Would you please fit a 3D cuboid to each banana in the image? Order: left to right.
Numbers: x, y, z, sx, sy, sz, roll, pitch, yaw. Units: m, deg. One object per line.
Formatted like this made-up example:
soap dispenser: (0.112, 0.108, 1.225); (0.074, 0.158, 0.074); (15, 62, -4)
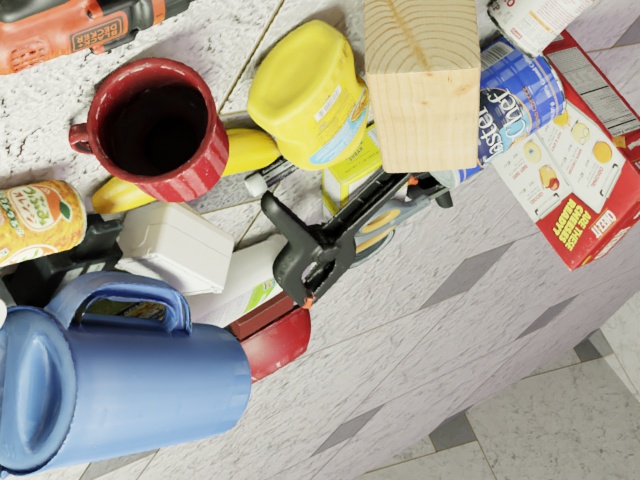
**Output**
banana: (-0.099, -0.062, 0.906); (0.197, 0.037, 0.070); (-18, 155, -42)

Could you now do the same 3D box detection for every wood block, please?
wood block: (0.090, -0.138, 0.923); (0.090, 0.091, 0.206); (-3, 162, 7)

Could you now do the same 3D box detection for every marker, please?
marker: (-0.018, -0.081, 1.029); (0.121, 0.020, 0.020); (-33, 161, -10)

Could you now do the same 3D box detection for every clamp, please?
clamp: (-0.007, 0.001, 1.080); (0.164, 0.036, 0.210); (-11, 145, -30)
clamp: (0.144, -0.074, 1.291); (0.171, 0.039, 0.120); (-8, 142, -42)

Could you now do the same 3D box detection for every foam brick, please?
foam brick: (-0.075, 0.069, 1.232); (0.078, 0.053, 0.051); (-30, 161, -16)

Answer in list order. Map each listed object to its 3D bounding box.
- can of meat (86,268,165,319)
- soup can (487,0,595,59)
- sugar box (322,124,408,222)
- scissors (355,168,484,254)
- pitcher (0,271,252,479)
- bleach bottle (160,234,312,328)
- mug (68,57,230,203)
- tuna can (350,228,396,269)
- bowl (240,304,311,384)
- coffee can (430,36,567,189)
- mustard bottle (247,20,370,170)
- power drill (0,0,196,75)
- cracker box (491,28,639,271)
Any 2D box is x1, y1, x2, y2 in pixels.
can of meat: (-0.183, 0.051, 1.000); (0.102, 0.057, 0.084); (-29, 162, -18)
soup can: (0.216, -0.229, 1.002); (0.102, 0.068, 0.068); (-44, 159, 24)
sugar box: (0.049, -0.061, 1.150); (0.093, 0.048, 0.176); (-32, 164, -12)
scissors: (0.109, -0.046, 1.197); (0.201, 0.016, 0.096); (-33, 163, -10)
pitcher: (-0.166, 0.116, 0.918); (0.149, 0.145, 0.242); (-20, 165, 32)
bleach bottle: (-0.100, 0.055, 1.146); (0.250, 0.068, 0.103); (-25, 160, -35)
mug: (-0.124, -0.074, 0.778); (0.117, 0.093, 0.081); (-6, 167, 6)
tuna can: (0.050, -0.002, 1.306); (0.086, 0.034, 0.086); (-32, 161, -13)
bowl: (-0.069, 0.135, 1.319); (0.162, 0.055, 0.162); (-30, 179, -1)
coffee can: (0.163, -0.133, 1.086); (0.140, 0.103, 0.103); (-34, 161, -6)
mustard bottle: (0.000, -0.110, 0.924); (0.096, 0.058, 0.191); (-54, 161, -4)
power drill: (-0.111, -0.178, 0.581); (0.184, 0.057, 0.188); (-28, 160, -21)
cracker box: (0.274, -0.101, 1.176); (0.072, 0.214, 0.164); (-20, 156, -31)
